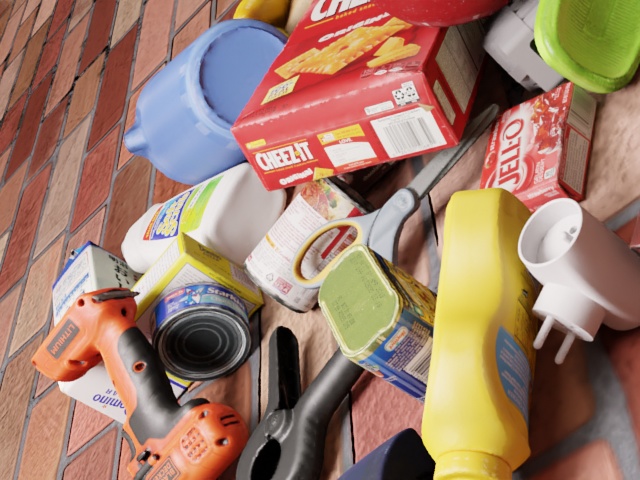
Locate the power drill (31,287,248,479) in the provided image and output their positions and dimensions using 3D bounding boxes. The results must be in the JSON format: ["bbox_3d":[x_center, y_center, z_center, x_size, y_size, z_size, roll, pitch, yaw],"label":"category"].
[{"bbox_3d":[-0.158,0.147,0.866,0.185,0.057,0.188,-48,68,26],"label":"power drill"}]

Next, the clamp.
[{"bbox_3d":[-0.013,0.132,0.768,0.120,0.039,0.171,-25,46,51],"label":"clamp"}]

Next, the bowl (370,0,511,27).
[{"bbox_3d":[0.093,-0.199,0.764,0.162,0.055,0.162,-11,37,8],"label":"bowl"}]

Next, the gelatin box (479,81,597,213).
[{"bbox_3d":[0.146,-0.057,0.728,0.073,0.030,0.089,-22,42,47],"label":"gelatin box"}]

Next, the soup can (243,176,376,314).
[{"bbox_3d":[-0.006,0.001,0.862,0.102,0.068,0.068,-51,29,9],"label":"soup can"}]

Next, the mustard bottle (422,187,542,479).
[{"bbox_3d":[0.093,0.071,0.608,0.058,0.096,0.191,-4,53,22],"label":"mustard bottle"}]

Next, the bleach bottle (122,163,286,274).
[{"bbox_3d":[-0.136,-0.004,1.074,0.251,0.068,0.102,-16,43,52],"label":"bleach bottle"}]

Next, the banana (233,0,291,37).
[{"bbox_3d":[-0.044,-0.214,1.066,0.037,0.197,0.069,6,84,13],"label":"banana"}]

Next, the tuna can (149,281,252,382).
[{"bbox_3d":[-0.101,0.079,0.908,0.086,0.086,0.034,-45,31,19],"label":"tuna can"}]

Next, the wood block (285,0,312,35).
[{"bbox_3d":[0.046,-0.272,0.969,0.206,0.090,0.090,123,161,-52],"label":"wood block"}]

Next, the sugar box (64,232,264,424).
[{"bbox_3d":[-0.141,0.086,0.955,0.176,0.093,0.048,-46,29,16],"label":"sugar box"}]

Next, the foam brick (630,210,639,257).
[{"bbox_3d":[0.209,-0.018,0.570,0.053,0.051,0.078,-11,51,55],"label":"foam brick"}]

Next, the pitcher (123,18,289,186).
[{"bbox_3d":[-0.085,-0.133,1.009,0.149,0.145,0.243,-64,14,-10],"label":"pitcher"}]

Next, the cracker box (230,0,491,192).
[{"bbox_3d":[0.044,-0.140,0.837,0.164,0.072,0.213,-12,34,30],"label":"cracker box"}]

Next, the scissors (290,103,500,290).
[{"bbox_3d":[0.065,-0.007,0.781,0.202,0.016,0.096,-32,71,23],"label":"scissors"}]

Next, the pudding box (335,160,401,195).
[{"bbox_3d":[0.040,-0.090,0.915,0.114,0.039,0.090,-40,30,24],"label":"pudding box"}]

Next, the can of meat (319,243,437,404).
[{"bbox_3d":[0.052,0.057,0.698,0.057,0.083,0.102,-49,29,11],"label":"can of meat"}]
